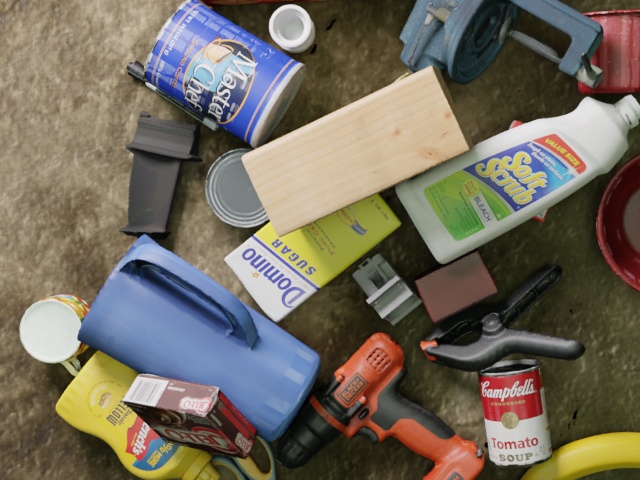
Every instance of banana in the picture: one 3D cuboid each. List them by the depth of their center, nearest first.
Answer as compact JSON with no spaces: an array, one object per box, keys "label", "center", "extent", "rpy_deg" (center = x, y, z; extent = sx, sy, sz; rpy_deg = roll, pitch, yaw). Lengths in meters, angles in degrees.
[{"label":"banana","center":[0.309,0.242,1.146],"extent":[0.198,0.037,0.069],"rpy_deg":[-3,93,5]}]

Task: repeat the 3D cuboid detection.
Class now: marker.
[{"label":"marker","center":[-0.161,-0.161,1.176],"extent":[0.121,0.020,0.020],"rpy_deg":[33,95,3]}]

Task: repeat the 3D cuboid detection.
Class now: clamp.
[{"label":"clamp","center":[0.193,0.101,1.122],"extent":[0.171,0.120,0.039],"rpy_deg":[-27,128,10]}]

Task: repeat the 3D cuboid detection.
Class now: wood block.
[{"label":"wood block","center":[0.039,-0.088,1.062],"extent":[0.206,0.090,0.090],"rpy_deg":[-24,92,13]}]

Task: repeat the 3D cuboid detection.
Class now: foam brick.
[{"label":"foam brick","center":[0.144,0.047,1.137],"extent":[0.078,0.053,0.051],"rpy_deg":[-27,92,7]}]

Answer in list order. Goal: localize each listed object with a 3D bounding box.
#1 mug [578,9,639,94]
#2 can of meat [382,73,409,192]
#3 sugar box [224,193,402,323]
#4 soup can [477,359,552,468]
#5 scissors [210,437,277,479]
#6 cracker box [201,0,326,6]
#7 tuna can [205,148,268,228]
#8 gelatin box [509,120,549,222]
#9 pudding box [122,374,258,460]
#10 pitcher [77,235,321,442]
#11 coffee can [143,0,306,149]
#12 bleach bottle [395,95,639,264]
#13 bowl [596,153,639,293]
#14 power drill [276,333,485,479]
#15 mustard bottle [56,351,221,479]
[{"label":"mug","center":[0.318,-0.193,1.101],"extent":[0.117,0.093,0.081],"rpy_deg":[-5,98,-22]},{"label":"can of meat","center":[0.079,-0.112,1.133],"extent":[0.102,0.057,0.084],"rpy_deg":[-38,87,1]},{"label":"sugar box","center":[-0.008,0.002,1.157],"extent":[0.176,0.048,0.093],"rpy_deg":[-39,88,5]},{"label":"soup can","center":[0.208,0.184,1.137],"extent":[0.068,0.068,0.102],"rpy_deg":[-8,93,5]},{"label":"scissors","center":[-0.060,0.302,1.194],"extent":[0.096,0.016,0.202],"rpy_deg":[-28,90,8]},{"label":"cracker box","center":[-0.025,-0.338,1.128],"extent":[0.214,0.072,0.164],"rpy_deg":[-2,94,4]},{"label":"tuna can","center":[-0.080,-0.057,1.167],"extent":[0.086,0.033,0.086],"rpy_deg":[0,93,5]},{"label":"gelatin box","center":[0.222,-0.073,1.140],"extent":[0.073,0.030,0.089],"rpy_deg":[24,98,3]},{"label":"pudding box","center":[-0.131,0.180,1.087],"extent":[0.114,0.090,0.039],"rpy_deg":[6,55,35]},{"label":"pitcher","center":[-0.121,0.104,1.127],"extent":[0.243,0.149,0.145],"rpy_deg":[31,96,-1]},{"label":"coffee can","center":[-0.100,-0.175,1.127],"extent":[0.140,0.102,0.103],"rpy_deg":[31,95,3]},{"label":"bleach bottle","center":[0.209,-0.077,1.091],"extent":[0.251,0.068,0.102],"rpy_deg":[-31,91,10]},{"label":"bowl","center":[0.367,-0.019,1.117],"extent":[0.162,0.055,0.162],"rpy_deg":[0,93,5]},{"label":"power drill","center":[0.069,0.222,1.157],"extent":[0.187,0.057,0.184],"rpy_deg":[42,96,2]},{"label":"mustard bottle","center":[-0.189,0.208,1.176],"extent":[0.191,0.058,0.096],"rpy_deg":[38,86,4]}]
